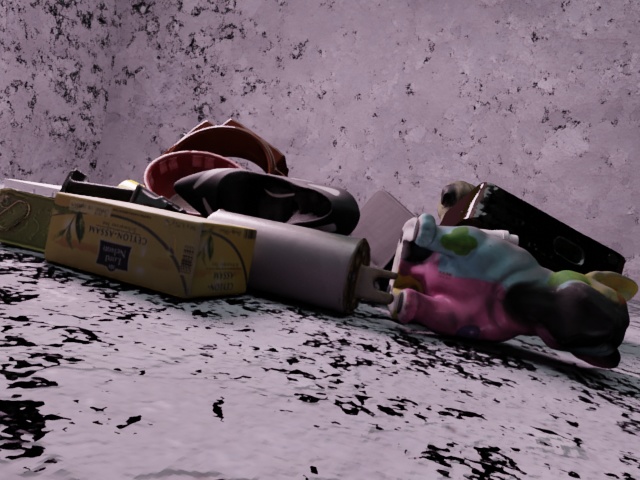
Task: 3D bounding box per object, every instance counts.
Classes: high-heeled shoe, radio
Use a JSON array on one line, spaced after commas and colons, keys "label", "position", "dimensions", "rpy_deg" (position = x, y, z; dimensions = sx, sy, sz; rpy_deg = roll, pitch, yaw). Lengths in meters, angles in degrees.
[{"label": "high-heeled shoe", "position": [-0.075, -0.043, 0.616], "dimensions": [0.249, 0.086, 0.145], "rpy_deg": [9, 0, 9]}, {"label": "radio", "position": [0.280, 0.022, 0.735], "dimensions": [0.230, 0.073, 0.131], "rpy_deg": [29, -25, 0]}]

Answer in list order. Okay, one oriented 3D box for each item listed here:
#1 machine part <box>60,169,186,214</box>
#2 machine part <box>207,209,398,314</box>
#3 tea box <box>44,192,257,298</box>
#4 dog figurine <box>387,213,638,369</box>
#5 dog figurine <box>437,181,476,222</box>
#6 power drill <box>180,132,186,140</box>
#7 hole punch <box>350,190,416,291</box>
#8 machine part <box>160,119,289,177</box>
[{"label": "machine part", "position": [-0.235, -0.052, 0.635], "dimensions": [0.139, 0.039, 0.084], "rpy_deg": [13, 2, 6]}, {"label": "machine part", "position": [-0.039, 0.020, 0.554], "dimensions": [0.243, 0.079, 0.079], "rpy_deg": [12, 2, 21]}, {"label": "tea box", "position": [-0.159, 0.004, 0.508], "dimensions": [0.170, 0.068, 0.098], "rpy_deg": [10, 1, 25]}, {"label": "dog figurine", "position": [0.183, 0.053, 0.526], "dimensions": [0.219, 0.108, 0.191], "rpy_deg": [15, -1, 2]}, {"label": "dog figurine", "position": [0.261, 0.011, 0.846], "dimensions": [0.172, 0.190, 0.121], "rpy_deg": [12, 2, -4]}, {"label": "power drill", "position": [-0.296, -0.104, 1.061], "dimensions": [0.086, 0.207, 0.232], "rpy_deg": [31, -1, 22]}, {"label": "hole punch", "position": [0.087, 0.016, 0.691], "dimensions": [0.092, 0.116, 0.142], "rpy_deg": [36, 11, -41]}, {"label": "machine part", "position": [-0.168, -0.098, 0.920], "dimensions": [0.201, 0.201, 0.087], "rpy_deg": [37, -24, 18]}]
